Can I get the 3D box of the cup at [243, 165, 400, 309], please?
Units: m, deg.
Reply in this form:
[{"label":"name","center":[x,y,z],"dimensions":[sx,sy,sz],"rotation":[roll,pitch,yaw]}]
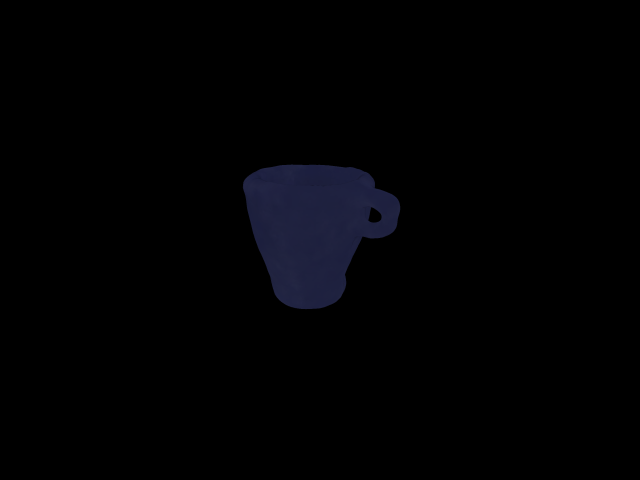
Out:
[{"label":"cup","center":[0.004,0.001,0.400],"dimensions":[0.117,0.095,0.092],"rotation":[13,22,36]}]
